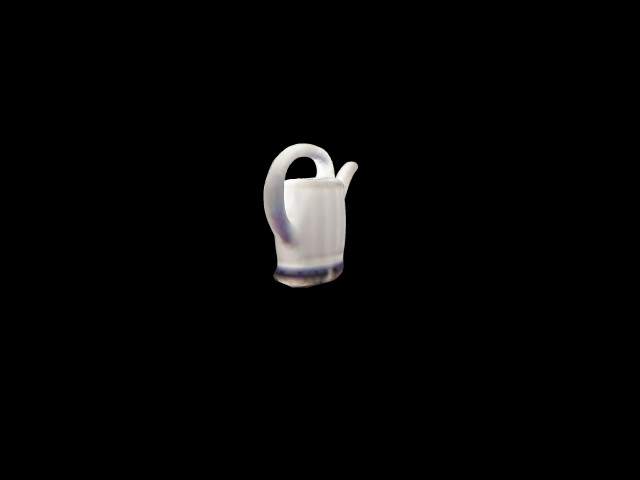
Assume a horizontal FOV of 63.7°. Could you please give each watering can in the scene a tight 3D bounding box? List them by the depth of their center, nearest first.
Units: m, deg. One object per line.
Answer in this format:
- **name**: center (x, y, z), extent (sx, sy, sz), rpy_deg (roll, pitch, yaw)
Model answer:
- **watering can**: center (0.003, -0.043, 0.850), extent (0.104, 0.223, 0.349), rpy_deg (2, 6, 24)
